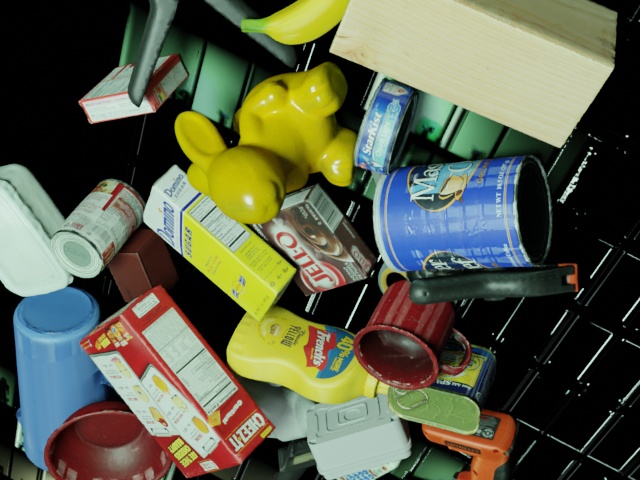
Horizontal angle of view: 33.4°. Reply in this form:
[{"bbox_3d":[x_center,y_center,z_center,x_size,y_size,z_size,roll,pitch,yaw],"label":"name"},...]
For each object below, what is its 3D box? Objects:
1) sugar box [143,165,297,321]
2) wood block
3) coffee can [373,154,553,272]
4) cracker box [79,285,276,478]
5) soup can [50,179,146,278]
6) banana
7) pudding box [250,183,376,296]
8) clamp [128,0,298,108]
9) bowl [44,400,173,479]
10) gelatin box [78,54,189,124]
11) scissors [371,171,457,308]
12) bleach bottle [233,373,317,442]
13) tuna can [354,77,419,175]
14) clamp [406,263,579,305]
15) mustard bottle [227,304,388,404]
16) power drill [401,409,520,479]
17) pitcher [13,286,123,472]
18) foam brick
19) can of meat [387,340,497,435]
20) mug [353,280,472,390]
[{"bbox_3d":[-0.112,0.005,1.161,0.176,0.048,0.093,38,152,3],"label":"sugar box"},{"bbox_3d":[0.125,-0.169,0.865,0.206,0.090,0.091,22,135,-3],"label":"wood block"},{"bbox_3d":[0.134,-0.023,0.996,0.141,0.102,0.103,-3,125,30],"label":"coffee can"},{"bbox_3d":[-0.168,0.166,1.237,0.213,0.072,0.164,52,147,-5],"label":"cracker box"},{"bbox_3d":[-0.250,-0.013,1.209,0.068,0.102,0.068,15,133,16],"label":"soup can"},{"bbox_3d":[0.011,-0.230,0.923,0.069,0.037,0.198,17,136,-33],"label":"banana"},{"bbox_3d":[-0.007,0.001,1.136,0.090,0.039,0.113,-20,115,40],"label":"pudding box"},{"bbox_3d":[-0.112,-0.233,0.977,0.164,0.036,0.210,-8,113,-1],"label":"clamp"},{"bbox_3d":[-0.267,0.255,1.358,0.162,0.055,0.162,-5,128,-6],"label":"bowl"},{"bbox_3d":[-0.188,-0.152,1.079,0.089,0.073,0.030,-6,123,31],"label":"gelatin box"},{"bbox_3d":[0.072,-0.002,1.109,0.096,0.016,0.201,-21,115,39],"label":"scissors"},{"bbox_3d":[-0.106,0.199,1.340,0.251,0.068,0.102,5,130,21],"label":"bleach bottle"},{"bbox_3d":[0.061,-0.103,0.980,0.034,0.086,0.086,20,134,9],"label":"tuna can"},{"bbox_3d":[0.163,0.039,1.048,0.171,0.120,0.039,-1,103,-5],"label":"clamp"},{"bbox_3d":[-0.003,0.136,1.207,0.192,0.096,0.058,18,132,14],"label":"mustard bottle"},{"bbox_3d":[0.165,0.275,1.265,0.185,0.057,0.187,8,132,21],"label":"power drill"},{"bbox_3d":[-0.325,0.184,1.403,0.145,0.149,0.243,-125,30,-45],"label":"pitcher"},{"bbox_3d":[-0.210,0.031,1.261,0.053,0.051,0.078,3,127,27],"label":"foam brick"},{"bbox_3d":[0.134,0.154,1.158,0.102,0.083,0.057,11,131,19],"label":"can of meat"},{"bbox_3d":[0.103,0.100,1.108,0.117,0.081,0.093,23,138,10],"label":"mug"}]
